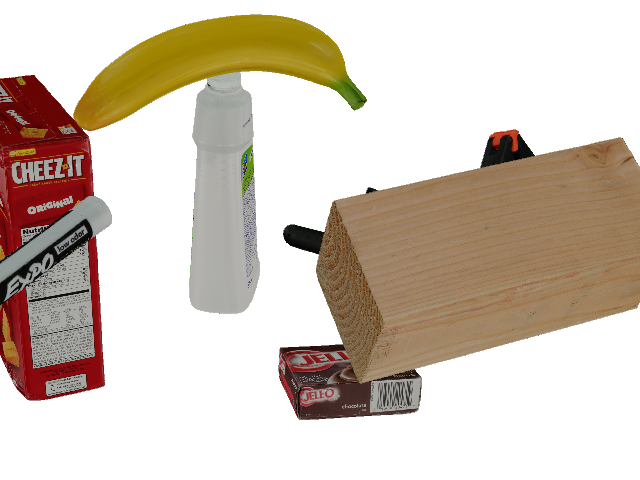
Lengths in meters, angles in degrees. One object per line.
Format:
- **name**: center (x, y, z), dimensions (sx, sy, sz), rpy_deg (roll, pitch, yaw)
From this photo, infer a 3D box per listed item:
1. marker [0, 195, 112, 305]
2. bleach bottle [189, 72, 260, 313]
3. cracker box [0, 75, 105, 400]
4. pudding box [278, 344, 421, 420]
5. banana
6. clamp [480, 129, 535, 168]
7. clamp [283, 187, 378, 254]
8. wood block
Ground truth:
- **marker**: center (-0.151, 0.016, 0.526), dimensions (0.020, 0.020, 0.120), rpy_deg (0, 32, 42)
- **bleach bottle**: center (-0.092, -0.056, 1.028), dimensions (0.068, 0.251, 0.102), rpy_deg (5, 33, 2)
- **cracker box**: center (-0.232, -0.005, 0.849), dimensions (0.072, 0.214, 0.164), rpy_deg (-11, 28, -25)
- **pudding box**: center (0.025, 0.124, 0.961), dimensions (0.113, 0.039, 0.090), rpy_deg (0, 16, -13)
- **banana**: center (-0.066, -0.115, 0.704), dimensions (0.197, 0.069, 0.037), rpy_deg (-7, -20, -16)
- **clamp**: center (0.167, -0.006, 0.925), dimensions (0.120, 0.171, 0.039), rpy_deg (-27, 11, -40)
- **clamp**: center (0.069, 0.020, 1.237), dimensions (0.164, 0.036, 0.210), rpy_deg (-20, 50, -38)
- **wood block**: center (0.112, 0.012, 0.694), dimensions (0.205, 0.091, 0.090), rpy_deg (-13, -30, -16)
